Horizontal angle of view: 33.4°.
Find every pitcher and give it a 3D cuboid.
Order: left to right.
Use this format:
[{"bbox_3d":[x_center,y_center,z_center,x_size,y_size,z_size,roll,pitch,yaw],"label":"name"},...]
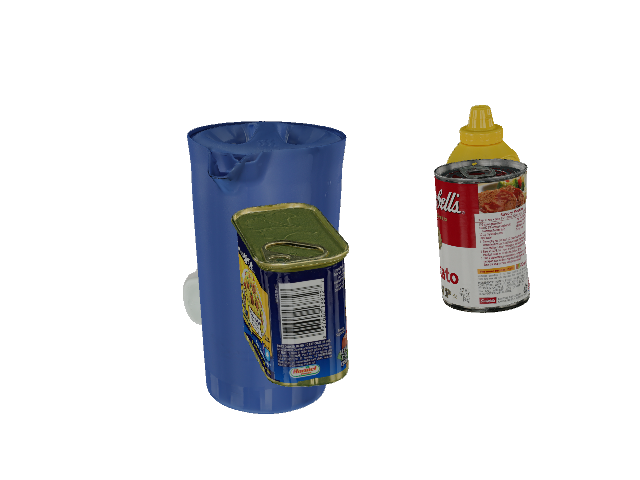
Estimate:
[{"bbox_3d":[-0.042,0.018,0.933,0.149,0.243,0.145,-5,18,-21],"label":"pitcher"}]

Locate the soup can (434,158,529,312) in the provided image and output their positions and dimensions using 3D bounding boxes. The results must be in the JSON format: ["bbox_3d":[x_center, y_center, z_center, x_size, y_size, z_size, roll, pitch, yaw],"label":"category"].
[{"bbox_3d":[0.122,-0.005,0.797,0.068,0.102,0.068,-5,16,1],"label":"soup can"}]

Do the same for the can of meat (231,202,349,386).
[{"bbox_3d":[-0.018,0.033,0.662,0.057,0.084,0.102,-8,22,-14],"label":"can of meat"}]

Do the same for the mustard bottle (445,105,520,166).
[{"bbox_3d":[0.159,-0.036,1.041,0.096,0.192,0.058,-20,24,-38],"label":"mustard bottle"}]

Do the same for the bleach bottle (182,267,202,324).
[{"bbox_3d":[-0.074,0.000,1.230,0.102,0.068,0.250,3,34,11],"label":"bleach bottle"}]
